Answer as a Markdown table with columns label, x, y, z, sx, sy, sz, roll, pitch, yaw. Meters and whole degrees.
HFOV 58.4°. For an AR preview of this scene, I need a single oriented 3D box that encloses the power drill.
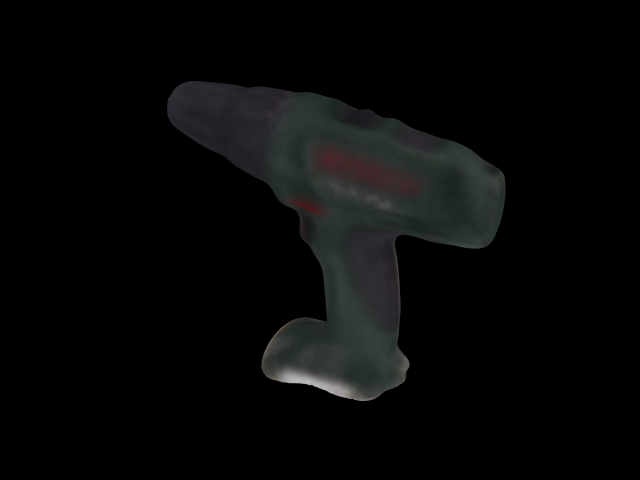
| label | x | y | z | sx | sy | sz | roll | pitch | yaw |
| --- | --- | --- | --- | --- | --- | --- | --- | --- | --- |
| power drill | 0.004 | 0.001 | 0.400 | 0.229 | 0.208 | 0.076 | 8 | 28 | 16 |
